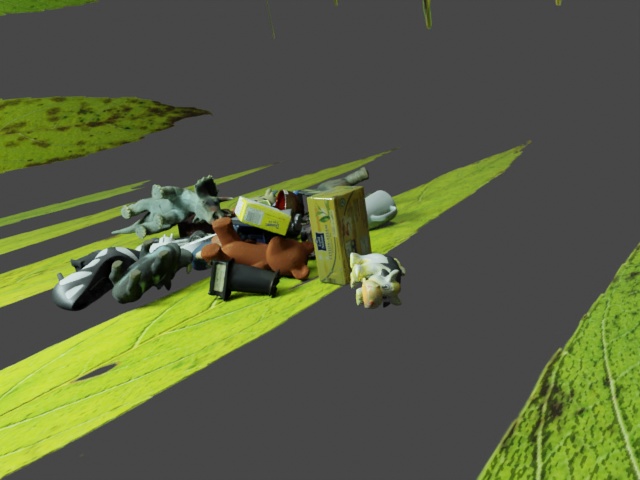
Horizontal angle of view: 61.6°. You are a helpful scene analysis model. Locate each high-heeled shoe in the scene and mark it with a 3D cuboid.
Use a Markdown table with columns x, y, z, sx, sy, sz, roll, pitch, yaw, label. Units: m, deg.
| x | y | z | sx | sy | sz | roll | pitch | yaw | label |
| --- | --- | --- | --- | --- | --- | --- | --- | --- | --- |
| -0.447 | 0.085 | 1.155 | 0.249 | 0.086 | 0.145 | -14 | 32 | -36 | high-heeled shoe |

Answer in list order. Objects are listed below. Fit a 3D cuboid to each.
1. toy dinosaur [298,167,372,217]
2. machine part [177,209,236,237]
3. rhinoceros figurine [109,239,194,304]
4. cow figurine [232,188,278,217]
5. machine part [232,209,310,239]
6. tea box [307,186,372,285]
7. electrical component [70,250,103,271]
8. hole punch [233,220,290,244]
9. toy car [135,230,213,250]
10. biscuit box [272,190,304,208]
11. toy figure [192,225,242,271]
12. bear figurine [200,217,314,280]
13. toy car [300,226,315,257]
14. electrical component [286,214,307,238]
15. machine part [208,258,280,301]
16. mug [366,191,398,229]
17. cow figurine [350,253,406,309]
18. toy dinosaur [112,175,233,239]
| x | y | z | sx | sy | sz | roll | pitch | yaw | label |
| --- | --- | --- | --- | --- | --- | --- | --- | --- | --- |
| 0.046 | -0.122 | 1.489 | 0.199 | 0.105 | 0.471 | -18 | 2 | -6 | toy dinosaur |
| -0.330 | -0.048 | 1.571 | 0.179 | 0.056 | 0.179 | -8 | 15 | 2 | machine part |
| -0.336 | 0.063 | 1.097 | 0.073 | 0.112 | 0.190 | 18 | 34 | 26 | rhinoceros figurine |
| -0.184 | -0.097 | 1.610 | 0.127 | 0.085 | 0.195 | -14 | 13 | 4 | cow figurine |
| -0.146 | -0.030 | 1.359 | 0.243 | 0.079 | 0.079 | -9 | 15 | 8 | machine part |
| 0.041 | -0.010 | 1.016 | 0.068 | 0.169 | 0.098 | 4 | 19 | 40 | tea box |
| -0.511 | 0.061 | 1.256 | 0.048 | 0.074 | 0.119 | 5 | 25 | 38 | electrical component |
| -0.152 | 0.011 | 1.240 | 0.142 | 0.092 | 0.115 | 1 | -13 | 40 | hole punch |
| -0.367 | 0.015 | 1.371 | 0.202 | 0.056 | 0.073 | -9 | 9 | -5 | toy car |
| -0.093 | -0.098 | 1.600 | 0.059 | 0.062 | 0.203 | -7 | 15 | 10 | biscuit box |
| -0.226 | 0.018 | 1.191 | 0.154 | 0.057 | 0.064 | -30 | 20 | 29 | toy figure |
| -0.118 | 0.024 | 1.082 | 0.196 | 0.131 | 0.120 | -7 | 42 | 22 | bear figurine |
| -0.003 | -0.004 | 1.240 | 0.089 | 0.053 | 0.202 | -6 | 15 | 0 | toy car |
| -0.075 | -0.034 | 1.262 | 0.078 | 0.045 | 0.102 | 19 | -16 | -16 | electrical component |
| -0.144 | 0.076 | 1.012 | 0.139 | 0.084 | 0.039 | 3 | -5 | 11 | machine part |
| 0.134 | -0.063 | 1.337 | 0.107 | 0.080 | 0.110 | -30 | 30 | -24 | mug |
| 0.103 | 0.070 | 0.898 | 0.098 | 0.068 | 0.167 | -4 | 16 | -3 | cow figurine |
| -0.401 | -0.082 | 1.454 | 0.405 | 0.131 | 0.192 | -8 | 3 | 44 | toy dinosaur |
